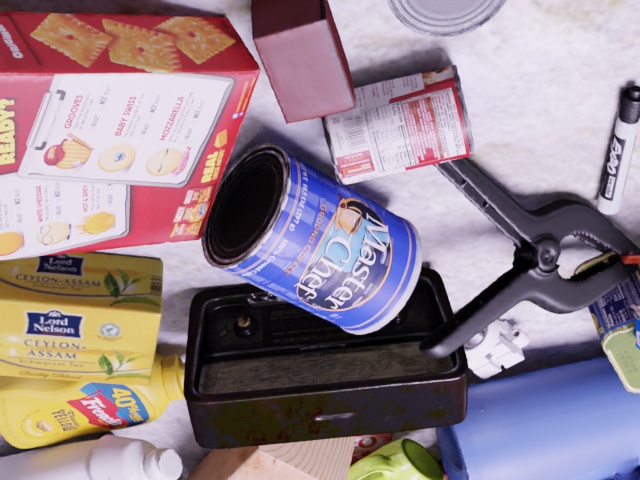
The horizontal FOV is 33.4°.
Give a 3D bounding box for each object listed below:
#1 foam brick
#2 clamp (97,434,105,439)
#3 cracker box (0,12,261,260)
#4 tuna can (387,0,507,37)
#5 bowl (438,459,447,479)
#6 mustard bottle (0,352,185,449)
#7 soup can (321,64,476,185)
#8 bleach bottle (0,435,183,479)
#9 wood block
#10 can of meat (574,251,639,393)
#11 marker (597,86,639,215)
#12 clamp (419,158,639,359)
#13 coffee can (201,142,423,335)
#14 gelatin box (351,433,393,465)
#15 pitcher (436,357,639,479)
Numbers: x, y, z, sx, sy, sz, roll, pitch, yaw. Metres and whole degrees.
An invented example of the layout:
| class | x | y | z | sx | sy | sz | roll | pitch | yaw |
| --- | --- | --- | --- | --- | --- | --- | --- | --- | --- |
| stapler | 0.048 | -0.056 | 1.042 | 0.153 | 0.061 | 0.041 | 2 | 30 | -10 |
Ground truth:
| class | x | y | z | sx | sy | sz | roll | pitch | yaw |
| --- | --- | --- | --- | --- | --- | --- | --- | --- | --- |
| foam brick | -0.011 | -0.129 | 0.737 | 0.051 | 0.053 | 0.078 | -15 | 133 | 8 |
| clamp | -0.214 | 0.271 | 1.095 | 0.039 | 0.120 | 0.172 | -18 | 164 | -42 |
| cracker box | -0.166 | -0.070 | 0.720 | 0.213 | 0.072 | 0.164 | -6 | 138 | -32 |
| tuna can | 0.084 | -0.180 | 0.710 | 0.086 | 0.034 | 0.086 | -3 | 134 | -3 |
| bowl | 0.176 | 0.258 | 1.129 | 0.162 | 0.055 | 0.162 | -3 | 134 | -3 |
| mustard bottle | -0.198 | 0.138 | 0.973 | 0.191 | 0.058 | 0.096 | -12 | 136 | 5 |
| soup can | 0.057 | -0.083 | 0.778 | 0.102 | 0.068 | 0.068 | -13 | 134 | 7 |
| bleach bottle | -0.224 | 0.236 | 1.012 | 0.251 | 0.068 | 0.102 | -19 | 128 | 34 |
| wood block | -0.059 | 0.234 | 1.033 | 0.090 | 0.090 | 0.206 | 30 | 131 | -11 |
| can of meat | 0.273 | 0.074 | 0.940 | 0.057 | 0.084 | 0.102 | -25 | 132 | 16 |
| marker | 0.238 | -0.070 | 0.842 | 0.020 | 0.020 | 0.121 | -3 | 134 | -3 |
| clamp | 0.171 | 0.003 | 0.866 | 0.209 | 0.036 | 0.164 | -5 | 96 | -23 |
| coffee can | -0.005 | 0.001 | 0.822 | 0.140 | 0.103 | 0.103 | 28 | 125 | -33 |
| gelatin box | 0.026 | 0.200 | 1.074 | 0.089 | 0.030 | 0.073 | 0 | 134 | -6 |
| pitcher | 0.236 | 0.186 | 0.992 | 0.242 | 0.145 | 0.149 | -14 | 91 | -4 |
